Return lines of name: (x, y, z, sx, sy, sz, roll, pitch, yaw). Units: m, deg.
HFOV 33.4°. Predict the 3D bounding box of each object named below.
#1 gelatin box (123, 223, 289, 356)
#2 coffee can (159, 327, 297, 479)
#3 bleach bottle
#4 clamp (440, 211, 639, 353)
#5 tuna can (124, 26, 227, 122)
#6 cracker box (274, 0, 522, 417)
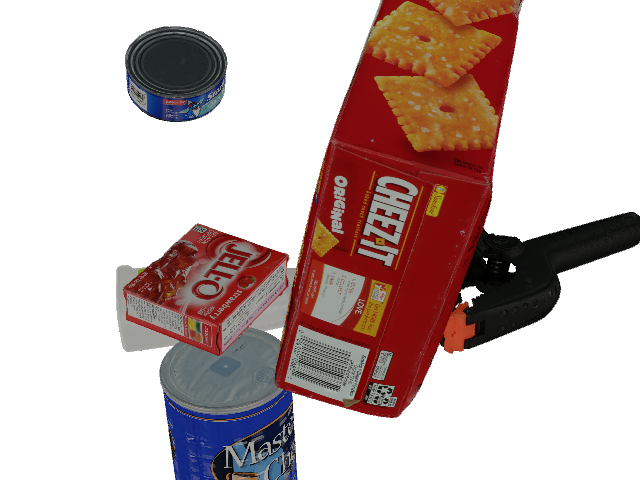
gelatin box: (-0.073, 0.029, 0.694, 0.073, 0.030, 0.089, 19, 38, 22)
coffee can: (-0.071, 0.155, 0.860, 0.103, 0.140, 0.103, -2, 32, 1)
bleach bottle: (-0.095, 0.061, 1.175, 0.250, 0.068, 0.102, -7, 36, -6)
clamp: (0.115, 0.012, 0.735, 0.165, 0.036, 0.209, 13, 30, 28)
tuna can: (-0.123, -0.142, 0.911, 0.086, 0.086, 0.034, 0, -37, -8)
cracker box: (0.046, -0.046, 0.524, 0.072, 0.164, 0.213, 17, 46, 3)
